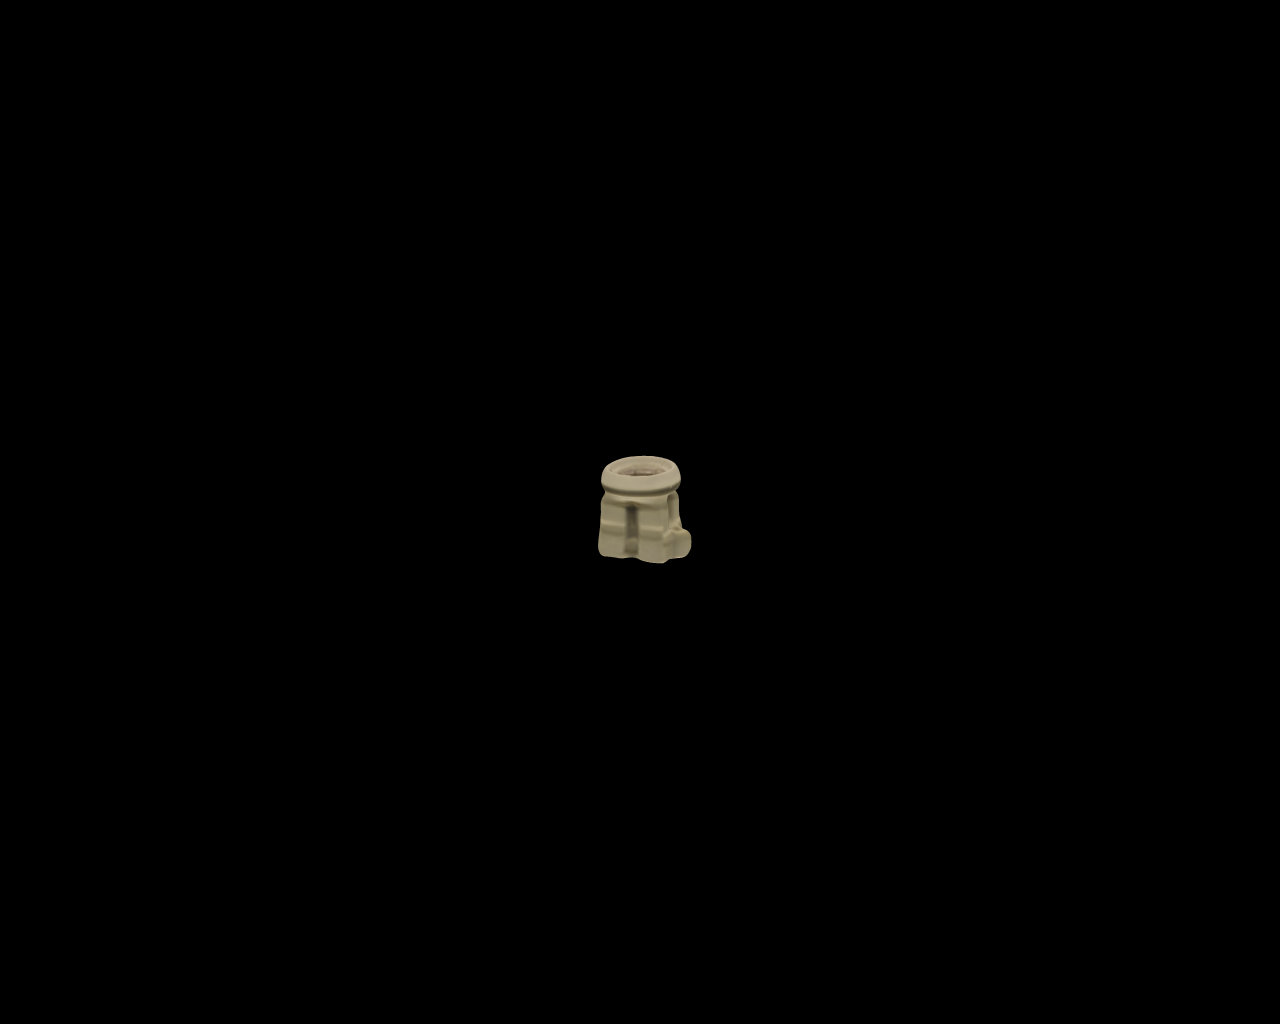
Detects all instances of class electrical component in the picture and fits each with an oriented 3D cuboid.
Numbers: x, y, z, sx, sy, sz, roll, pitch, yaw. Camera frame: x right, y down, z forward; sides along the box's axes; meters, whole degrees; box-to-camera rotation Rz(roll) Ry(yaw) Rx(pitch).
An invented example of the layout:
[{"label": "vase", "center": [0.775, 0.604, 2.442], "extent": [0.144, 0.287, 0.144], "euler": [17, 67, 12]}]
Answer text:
[{"label": "electrical component", "center": [0.001, -0.003, 0.650], "extent": [0.066, 0.055, 0.048], "euler": [6, 20, 16]}]
